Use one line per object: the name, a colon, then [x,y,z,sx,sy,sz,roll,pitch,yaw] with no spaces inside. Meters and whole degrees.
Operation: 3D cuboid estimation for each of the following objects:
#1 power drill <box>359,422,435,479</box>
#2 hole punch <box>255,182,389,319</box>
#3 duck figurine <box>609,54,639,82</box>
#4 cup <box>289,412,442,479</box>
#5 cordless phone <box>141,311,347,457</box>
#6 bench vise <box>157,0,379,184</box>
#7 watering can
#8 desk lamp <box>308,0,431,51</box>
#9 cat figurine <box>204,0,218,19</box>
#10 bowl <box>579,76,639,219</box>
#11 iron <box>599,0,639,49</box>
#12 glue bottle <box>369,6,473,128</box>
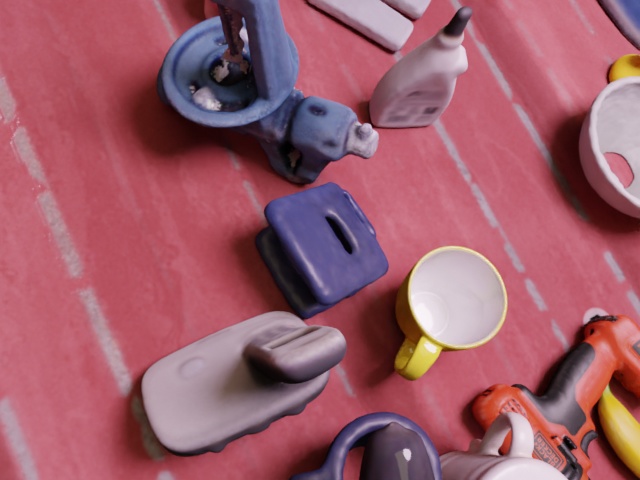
power drill: [0.034,0.243,0.389,0.076,0.208,0.229,-3,74,-13]
hole punch: [0.005,0.002,0.520,0.101,0.091,0.108,-30,81,-19]
duck figurine: [0.412,-0.198,0.676,0.104,0.086,0.077,32,69,-1]
cup: [0.028,0.190,0.465,0.118,0.095,0.091,-3,74,-13]
cordless phone: [-0.058,0.101,0.425,0.148,0.185,0.094,-25,80,-18]
bench vise: [-0.039,-0.148,0.488,0.207,0.219,0.121,9,71,-9]
watering can: [0.151,0.224,0.429,0.101,0.194,0.173,-12,76,-15]
desk lamp: [0.046,-0.332,0.568,0.203,0.213,0.118,30,69,-2]
cat figurine: [-0.089,-0.280,0.572,0.067,0.117,0.128,-21,79,-18]
bowl: [0.352,-0.090,0.635,0.167,0.074,0.167,4,72,-11]
iron: [0.410,-0.385,0.704,0.119,0.141,0.258,-6,74,-14]
glue bottle: [0.105,-0.163,0.550,0.078,0.173,0.037,-3,74,-13]
